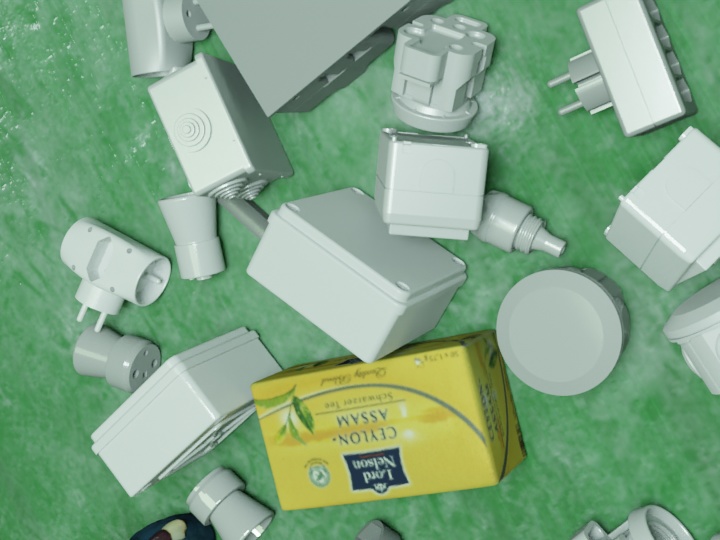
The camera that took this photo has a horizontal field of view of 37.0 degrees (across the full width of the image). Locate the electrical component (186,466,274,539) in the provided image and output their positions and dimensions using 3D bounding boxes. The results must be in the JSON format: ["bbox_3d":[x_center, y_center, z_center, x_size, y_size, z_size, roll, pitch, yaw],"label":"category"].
[{"bbox_3d":[-0.101,0.185,0.833,0.055,0.045,0.045,42,113,15],"label":"electrical component"}]

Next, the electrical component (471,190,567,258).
[{"bbox_3d":[0.105,-0.026,0.703,0.061,0.035,0.035,27,109,18],"label":"electrical component"}]

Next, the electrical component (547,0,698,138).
[{"bbox_3d":[0.152,-0.119,0.657,0.076,0.047,0.083,-22,88,27],"label":"electrical component"}]

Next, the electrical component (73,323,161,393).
[{"bbox_3d":[-0.194,0.071,0.861,0.055,0.045,0.045,16,105,23],"label":"electrical component"}]

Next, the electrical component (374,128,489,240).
[{"bbox_3d":[0.043,-0.057,0.700,0.062,0.096,0.061,4,102,-4],"label":"electrical component"}]

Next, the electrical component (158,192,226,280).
[{"bbox_3d":[-0.125,-0.025,0.814,0.044,0.044,0.065,-7,100,27],"label":"electrical component"}]

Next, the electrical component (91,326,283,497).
[{"bbox_3d":[-0.125,0.103,0.796,0.109,0.109,0.056,-43,81,25],"label":"electrical component"}]

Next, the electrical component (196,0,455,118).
[{"bbox_3d":[-0.008,-0.199,0.717,0.186,0.060,0.105,-35,82,26],"label":"electrical component"}]

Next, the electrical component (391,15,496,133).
[{"bbox_3d":[0.051,-0.125,0.695,0.058,0.078,0.057,24,126,20],"label":"electrical component"}]

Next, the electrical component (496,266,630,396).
[{"bbox_3d":[0.132,0.037,0.690,0.080,0.051,0.080,4,100,26],"label":"electrical component"}]

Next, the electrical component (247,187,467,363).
[{"bbox_3d":[0.000,0.000,0.718,0.109,0.109,0.056,36,114,17],"label":"electrical component"}]

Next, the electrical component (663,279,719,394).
[{"bbox_3d":[0.224,0.032,0.629,0.080,0.080,0.051,-33,88,27],"label":"electrical component"}]

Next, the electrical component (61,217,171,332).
[{"bbox_3d":[-0.200,0.009,0.850,0.077,0.043,0.079,27,96,21],"label":"electrical component"}]

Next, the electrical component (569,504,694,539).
[{"bbox_3d":[0.180,0.187,0.687,0.078,0.058,0.057,49,118,12],"label":"electrical component"}]

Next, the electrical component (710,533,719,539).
[{"bbox_3d":[0.245,0.183,0.656,0.047,0.055,0.055,-18,90,31],"label":"electrical component"}]

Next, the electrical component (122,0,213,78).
[{"bbox_3d":[-0.137,-0.185,0.793,0.079,0.043,0.077,-3,97,27],"label":"electrical component"}]

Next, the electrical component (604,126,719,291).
[{"bbox_3d":[0.190,-0.029,0.632,0.062,0.096,0.061,-44,76,-5],"label":"electrical component"}]

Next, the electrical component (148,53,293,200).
[{"bbox_3d":[-0.098,-0.098,0.757,0.048,0.100,0.099,-25,86,15],"label":"electrical component"}]
